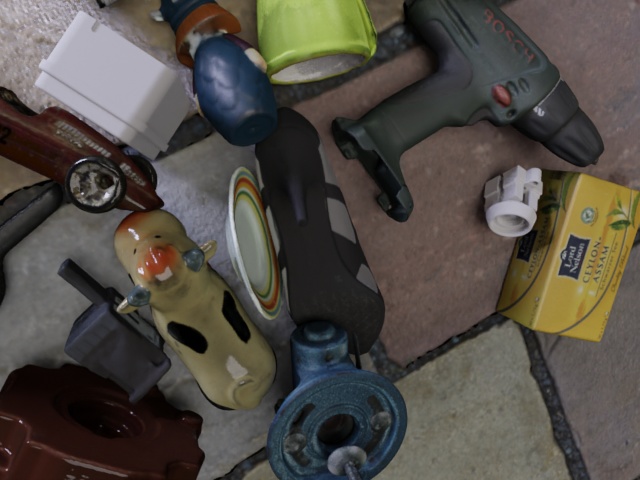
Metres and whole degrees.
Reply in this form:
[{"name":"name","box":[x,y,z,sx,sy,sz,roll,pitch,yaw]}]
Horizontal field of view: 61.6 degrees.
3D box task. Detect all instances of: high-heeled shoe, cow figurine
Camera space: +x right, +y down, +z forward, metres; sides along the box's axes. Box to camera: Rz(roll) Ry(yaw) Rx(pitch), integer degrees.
[{"name":"high-heeled shoe","box":[-0.001,-0.002,0.515,0.086,0.145,0.248,-16,135,3]},{"name":"cow figurine","box":[-0.103,0.061,0.446,0.085,0.127,0.194,-34,109,-13]}]

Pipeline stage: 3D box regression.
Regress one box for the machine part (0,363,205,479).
[{"name":"machine part","box":[-0.175,0.156,0.423,0.179,0.179,0.056,24,91,-20]}]

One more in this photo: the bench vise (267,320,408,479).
[{"name":"bench vise","box":[0.016,0.196,0.443,0.129,0.241,0.223,3,107,-20]}]

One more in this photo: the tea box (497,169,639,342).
[{"name":"tea box","box":[0.272,0.016,0.586,0.098,0.068,0.169,11,98,-20]}]

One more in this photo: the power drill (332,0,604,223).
[{"name":"power drill","box":[0.131,-0.108,0.497,0.207,0.086,0.232,-39,97,0]}]

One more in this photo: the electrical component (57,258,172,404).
[{"name":"electrical component","box":[-0.182,0.074,0.452,0.048,0.075,0.119,-46,114,-5]}]

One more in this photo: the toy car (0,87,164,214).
[{"name":"toy car","box":[-0.206,-0.075,0.386,0.202,0.089,0.053,25,96,-2]}]

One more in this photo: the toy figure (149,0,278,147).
[{"name":"toy figure","box":[-0.086,-0.147,0.433,0.064,0.057,0.154,-25,74,-9]}]
